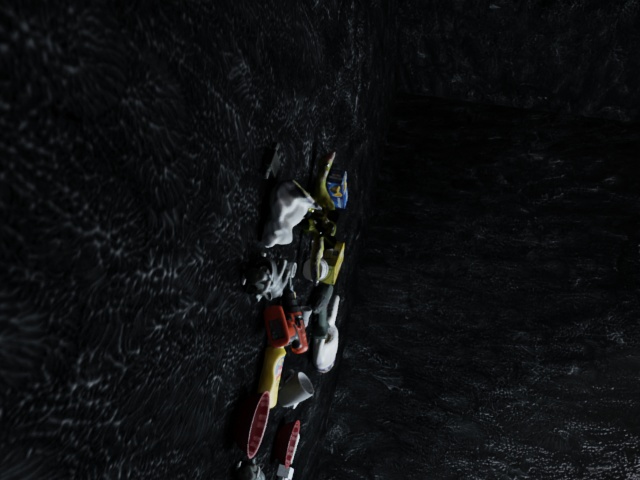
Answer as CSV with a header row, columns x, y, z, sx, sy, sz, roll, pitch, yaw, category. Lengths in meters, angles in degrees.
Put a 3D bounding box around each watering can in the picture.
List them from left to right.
x,y,z,sx,sy,sz,roll,pitch,yaw,category
0.033,0.414,2.215,0.355,0.104,0.219,-64,162,-55,watering can

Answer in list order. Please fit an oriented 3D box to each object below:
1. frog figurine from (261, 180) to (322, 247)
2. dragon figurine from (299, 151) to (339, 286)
x,y,z,sx,sy,sz,roll,pitch,yaw,category
-0.089,-0.059,1.215,0.159,0.123,0.137,-44,178,1,frog figurine
0.005,-0.083,1.642,0.248,0.122,0.402,-77,175,-62,dragon figurine
